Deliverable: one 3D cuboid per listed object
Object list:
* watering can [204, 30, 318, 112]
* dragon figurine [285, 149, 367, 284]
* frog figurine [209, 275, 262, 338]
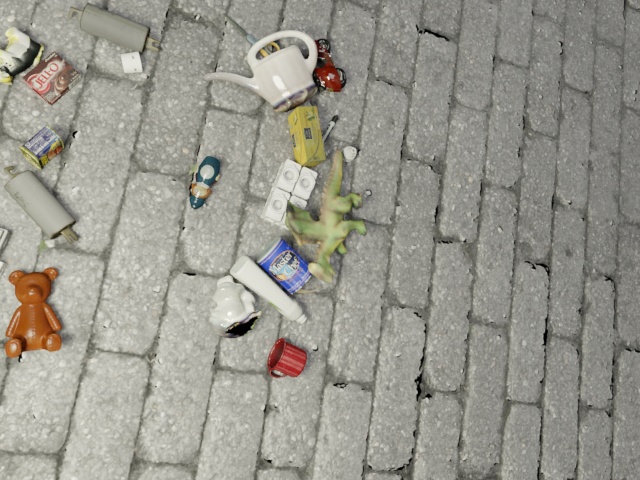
[{"bbox_3d":[-0.152,-0.486,1.552,0.348,0.104,0.223,-29,101,-4],"label":"watering can"},{"bbox_3d":[0.005,-0.075,1.500,0.243,0.121,0.414,-1,76,-41],"label":"dragon figurine"},{"bbox_3d":[-0.248,0.185,1.422,0.138,0.120,0.162,-34,59,-14],"label":"frog figurine"}]
